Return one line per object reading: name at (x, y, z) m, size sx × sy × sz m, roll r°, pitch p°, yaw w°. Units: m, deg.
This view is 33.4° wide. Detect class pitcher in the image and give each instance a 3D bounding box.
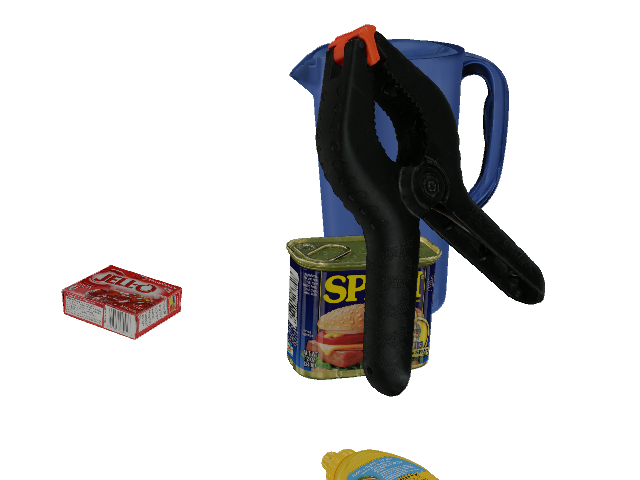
pitcher at (0.070, -0.056, 0.947) m, size 0.149 × 0.243 × 0.144 m, roll 14°, pitch 24°, yaw 40°

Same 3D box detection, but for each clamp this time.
clamp at (0.038, -0.014, 0.513) m, size 0.039 × 0.171 × 0.120 m, roll -18°, pitch 16°, yaw 50°

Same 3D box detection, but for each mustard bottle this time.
mustard bottle at (0.067, 0.237, 0.966) m, size 0.096 × 0.058 × 0.192 m, roll -17°, pitch 26°, yaw -36°

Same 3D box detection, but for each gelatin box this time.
gelatin box at (-0.189, 0.057, 1.017) m, size 0.089 × 0.030 × 0.073 m, roll 16°, pitch 25°, yaw 25°

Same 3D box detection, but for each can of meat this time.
can of meat at (0.027, 0.044, 0.726) m, size 0.102 × 0.084 × 0.057 m, roll -3°, pitch 18°, yaw -17°
